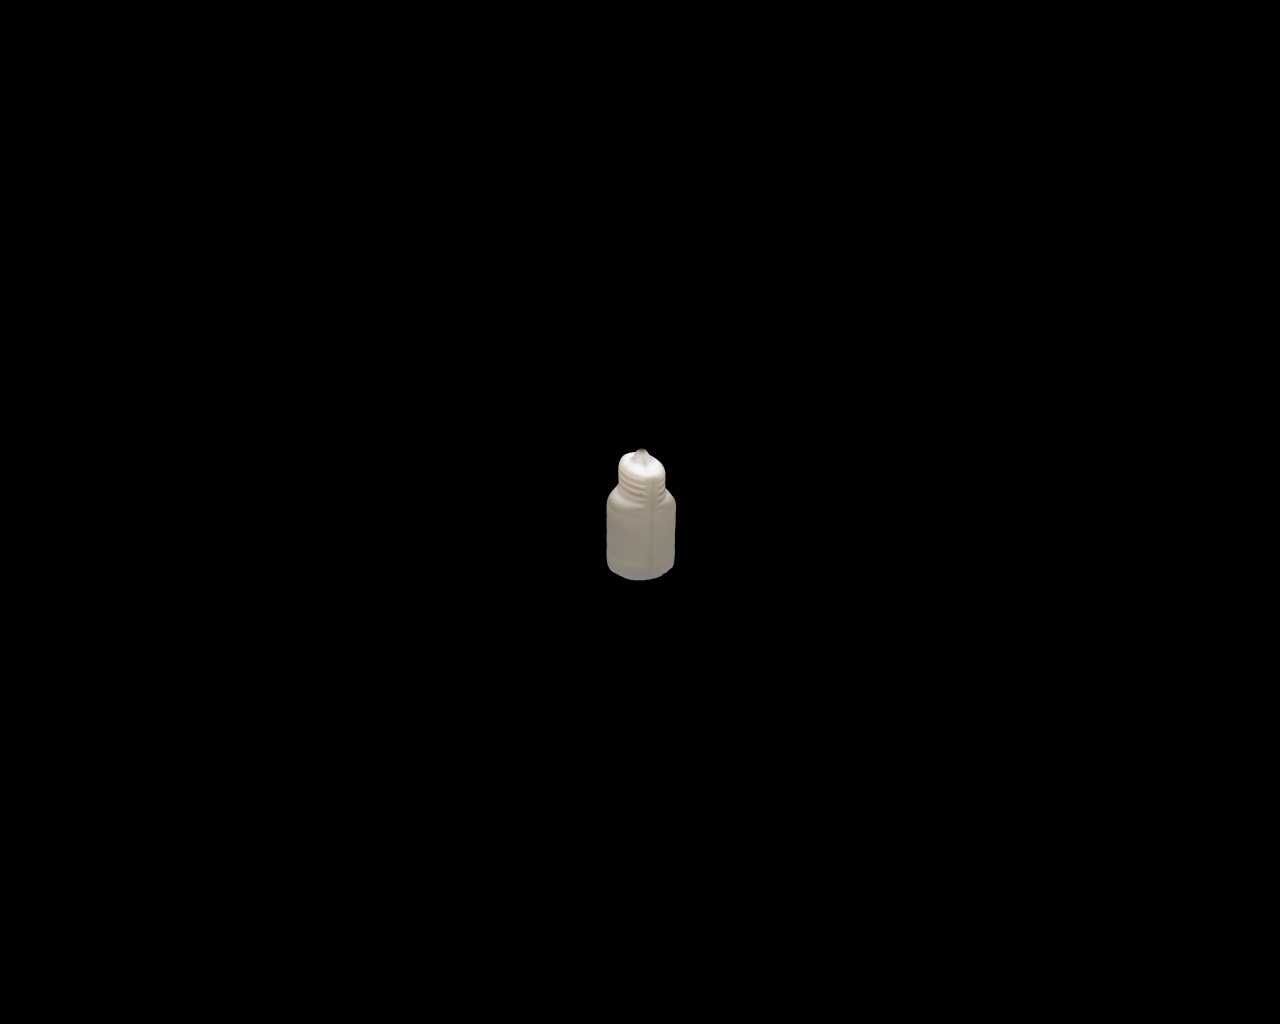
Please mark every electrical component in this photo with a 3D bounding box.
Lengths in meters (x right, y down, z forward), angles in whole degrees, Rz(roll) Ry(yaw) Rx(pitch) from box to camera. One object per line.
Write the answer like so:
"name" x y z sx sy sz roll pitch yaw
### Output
"electrical component" 0.001 -0.003 0.650 0.043 0.080 0.043 0 27 0
